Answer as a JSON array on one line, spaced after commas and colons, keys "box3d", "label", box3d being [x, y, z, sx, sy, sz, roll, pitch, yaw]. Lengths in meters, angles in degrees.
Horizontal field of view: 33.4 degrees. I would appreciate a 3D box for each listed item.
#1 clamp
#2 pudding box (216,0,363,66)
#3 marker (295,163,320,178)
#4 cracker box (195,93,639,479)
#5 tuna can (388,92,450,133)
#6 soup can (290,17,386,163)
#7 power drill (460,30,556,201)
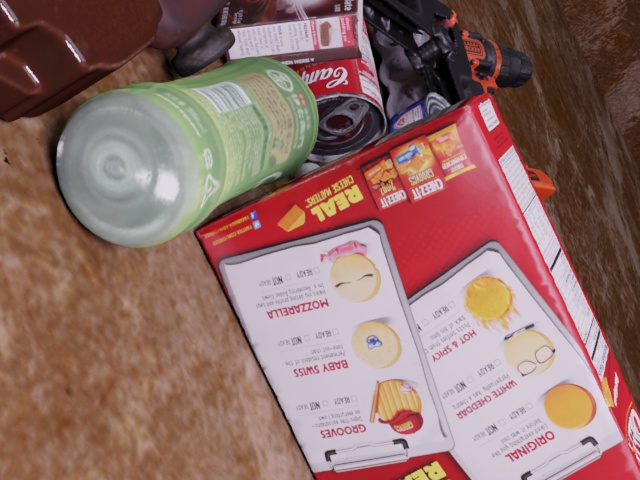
[{"box3d": [0.084, -0.160, 0.864, 0.164, 0.036, 0.210, 53, 25, -20], "label": "clamp"}, {"box3d": [-0.017, -0.159, 0.700, 0.113, 0.090, 0.039, -89, 170, -45], "label": "pudding box"}, {"box3d": [-0.004, 0.001, 0.667, 0.020, 0.020, 0.121, 45, 30, -42], "label": "marker"}, {"box3d": [0.057, 0.053, 0.560, 0.213, 0.164, 0.072, 64, 24, -5], "label": "cracker box"}, {"box3d": [0.083, -0.056, 0.730, 0.086, 0.034, 0.086, 45, 28, -33], "label": "tuna can"}, {"box3d": [0.005, -0.114, 0.738, 0.068, 0.069, 0.102, 40, 33, -47], "label": "soup can"}, {"box3d": [0.173, -0.123, 1.087, 0.184, 0.057, 0.188, 0, 64, -39], "label": "power drill"}]
